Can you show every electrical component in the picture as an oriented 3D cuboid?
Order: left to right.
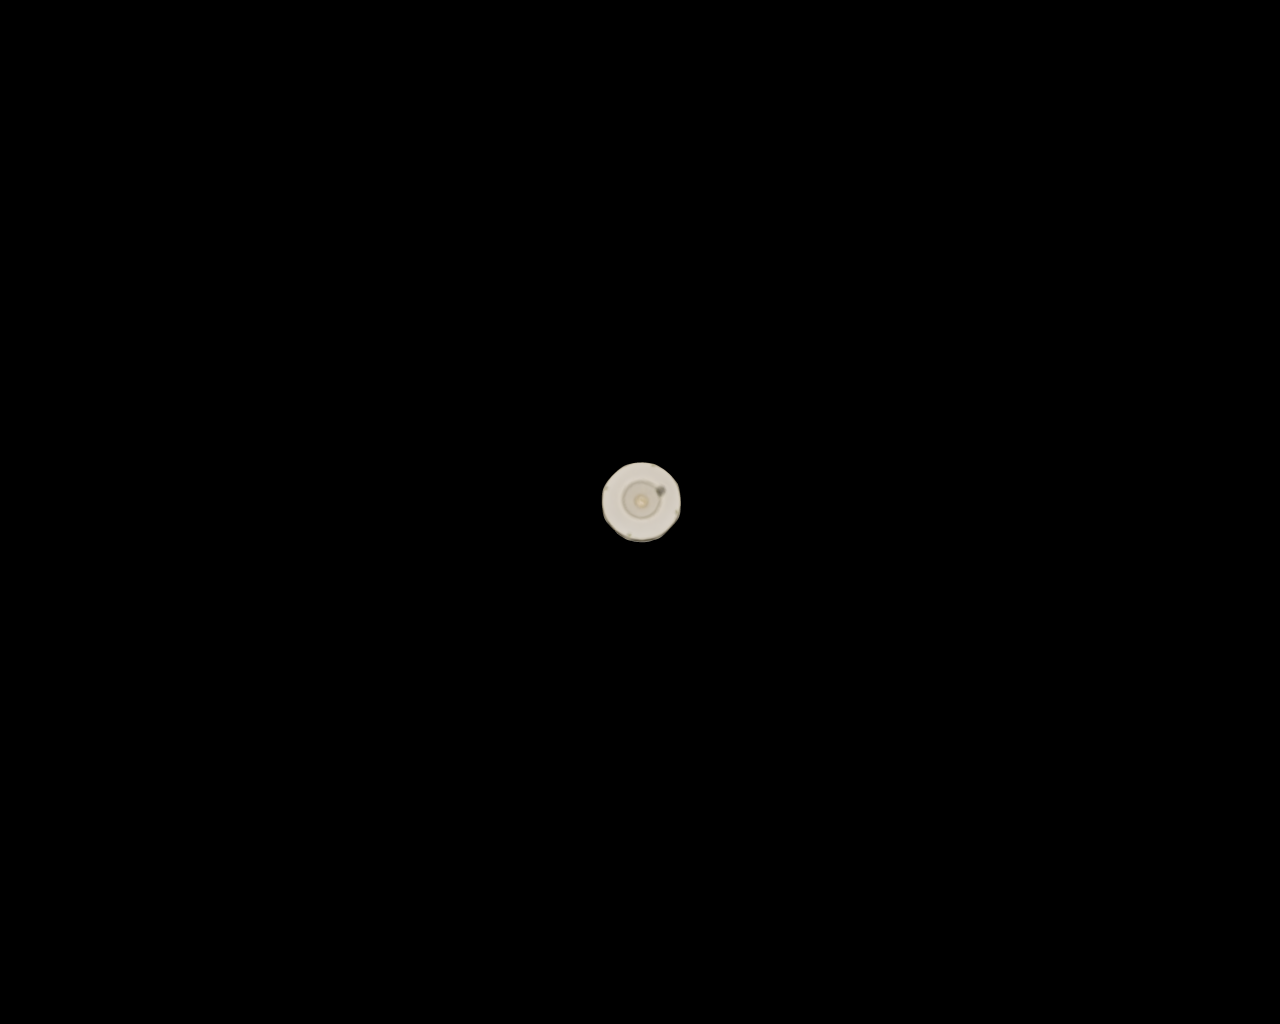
[{"bbox_3d":[0.001,-0.003,0.650,0.048,0.048,0.062,0,-9,0],"label":"electrical component"}]
